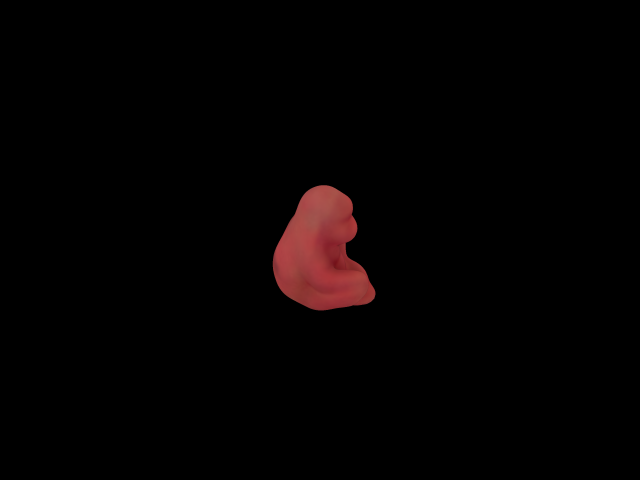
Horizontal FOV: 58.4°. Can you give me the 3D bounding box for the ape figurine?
[{"bbox_3d":[0.004,0.001,0.400,0.076,0.092,0.078,2,50,2],"label":"ape figurine"}]
